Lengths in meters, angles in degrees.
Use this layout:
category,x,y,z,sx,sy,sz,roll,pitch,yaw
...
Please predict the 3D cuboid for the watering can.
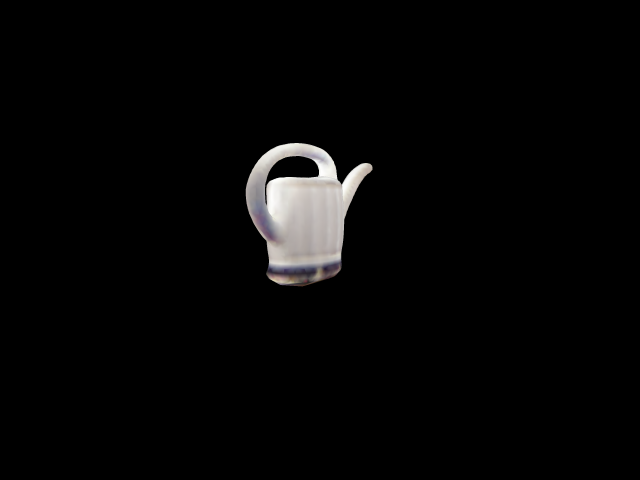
category,x,y,z,sx,sy,sz,roll,pitch,yaw
watering can,0.003,-0.043,0.850,0.104,0.224,0.349,2,4,34
